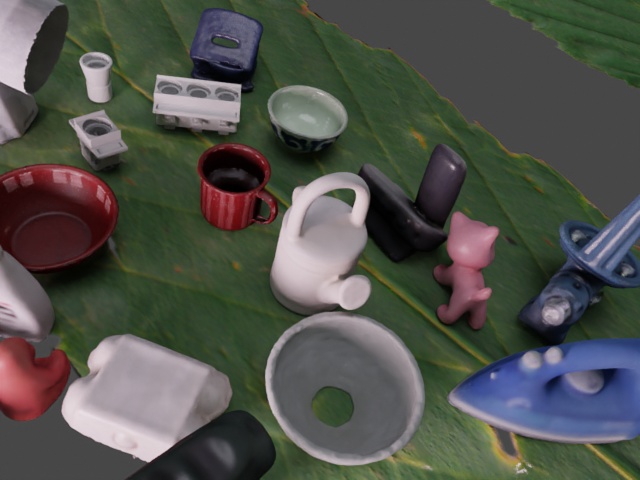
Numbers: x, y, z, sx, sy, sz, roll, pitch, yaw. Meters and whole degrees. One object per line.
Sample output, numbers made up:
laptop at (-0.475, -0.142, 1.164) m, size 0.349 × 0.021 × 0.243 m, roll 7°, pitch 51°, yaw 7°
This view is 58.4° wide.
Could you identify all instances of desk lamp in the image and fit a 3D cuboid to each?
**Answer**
desk lamp at (-0.420, -0.229, 0.719) m, size 0.203 × 0.213 × 0.118 m, roll 14°, pitch 50°, yaw -3°

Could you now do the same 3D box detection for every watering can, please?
watering can at (0.008, 0.002, 0.657) m, size 0.101 × 0.194 × 0.172 m, roll -32°, pitch 65°, yaw -32°

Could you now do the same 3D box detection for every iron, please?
iron at (0.287, 0.151, 0.644) m, size 0.259 × 0.141 × 0.118 m, roll 2°, pitch 52°, yaw -13°

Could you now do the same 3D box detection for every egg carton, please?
egg carton at (-0.169, 0.159, 0.568) m, size 0.150 × 0.069 × 0.107 m, roll 20°, pitch 50°, yaw 2°

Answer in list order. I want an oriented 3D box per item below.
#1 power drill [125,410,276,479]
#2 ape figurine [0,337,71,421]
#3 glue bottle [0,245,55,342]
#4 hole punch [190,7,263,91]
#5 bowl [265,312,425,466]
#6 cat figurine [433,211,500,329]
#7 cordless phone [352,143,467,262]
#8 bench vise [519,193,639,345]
power drill at (-0.134, 0.233, 0.427) m, size 0.075 × 0.208 × 0.230 m, roll 40°, pitch 54°, yaw 18°
ape figurine at (-0.287, 0.126, 0.550) m, size 0.078 × 0.092 × 0.076 m, roll 7°, pitch 51°, yaw -8°
glue bottle at (-0.313, 0.041, 0.558) m, size 0.078 × 0.173 × 0.037 m, roll 10°, pitch 50°, yaw -6°
hole punch at (-0.150, -0.310, 0.933) m, size 0.108 × 0.091 × 0.101 m, roll 13°, pitch 50°, yaw -4°
bowl at (0.022, 0.164, 0.609) m, size 0.167 × 0.075 × 0.167 m, roll 7°, pitch 51°, yaw -9°
cat figurine at (0.194, 0.031, 0.731) m, size 0.067 × 0.118 × 0.127 m, roll 6°, pitch 51°, yaw -9°
cordless phone at (0.121, -0.075, 0.753) m, size 0.094 × 0.185 × 0.147 m, roll -31°, pitch 65°, yaw -32°
bench vise at (0.354, 0.030, 0.707) m, size 0.121 × 0.220 × 0.208 m, roll 26°, pitch 51°, yaw 7°
